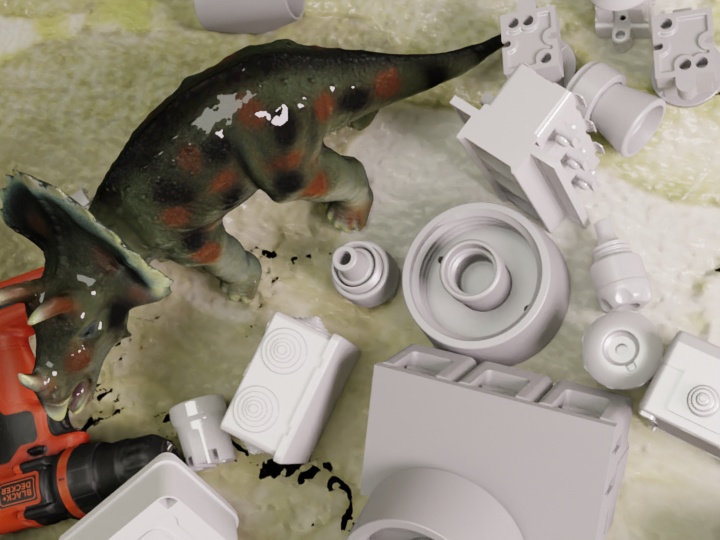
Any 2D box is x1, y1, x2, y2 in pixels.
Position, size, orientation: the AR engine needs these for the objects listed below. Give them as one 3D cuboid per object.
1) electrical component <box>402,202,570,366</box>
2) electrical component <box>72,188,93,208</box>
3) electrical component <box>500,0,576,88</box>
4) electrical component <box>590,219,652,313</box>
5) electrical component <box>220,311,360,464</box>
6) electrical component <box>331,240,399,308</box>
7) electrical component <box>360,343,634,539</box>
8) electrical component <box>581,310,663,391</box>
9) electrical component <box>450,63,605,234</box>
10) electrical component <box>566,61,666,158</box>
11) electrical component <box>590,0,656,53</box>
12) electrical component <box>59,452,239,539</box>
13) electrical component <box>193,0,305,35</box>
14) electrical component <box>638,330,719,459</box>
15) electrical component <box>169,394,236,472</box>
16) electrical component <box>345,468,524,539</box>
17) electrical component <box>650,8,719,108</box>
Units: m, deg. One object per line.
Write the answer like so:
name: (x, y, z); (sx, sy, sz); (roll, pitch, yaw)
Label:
electrical component: (0.080, 0.007, 0.707); (0.108, 0.060, 0.108); (-6, 73, 19)
electrical component: (-0.226, -0.037, 0.847); (0.046, 0.040, 0.040); (-39, 66, 1)
electrical component: (0.122, -0.145, 0.738); (0.048, 0.055, 0.066); (-7, 73, 19)
electrical component: (0.165, -0.004, 0.693); (0.035, 0.035, 0.061); (-18, 67, 15)
electrical component: (-0.045, 0.078, 0.714); (0.048, 0.099, 0.099); (25, 85, 12)
electrical component: (0.000, 0.000, 0.738); (0.043, 0.062, 0.043); (-6, 73, 19)
electrical component: (0.084, 0.109, 0.666); (0.150, 0.062, 0.089); (12, 106, 23)
electrical component: (0.164, 0.054, 0.662); (0.048, 0.062, 0.048); (-6, 73, 19)
electrical component: (0.113, -0.077, 0.685); (0.079, 0.121, 0.063); (37, 90, 25)
electrical component: (0.168, -0.108, 0.716); (0.055, 0.045, 0.045); (40, 91, 26)
electrical component: (0.179, -0.190, 0.729); (0.048, 0.055, 0.066); (6, 77, 22)
electrical component: (-0.145, 0.188, 0.724); (0.113, 0.078, 0.057); (-40, 23, 6)
electrical component: (-0.085, -0.230, 0.845); (0.077, 0.044, 0.079); (-3, 74, 20)
electrical component: (0.205, 0.073, 0.622); (0.062, 0.096, 0.061); (26, 85, 25)
electrical component: (-0.110, 0.116, 0.760); (0.040, 0.040, 0.046); (-21, 75, 14)
electrical component: (0.039, 0.179, 0.637); (0.108, 0.060, 0.108); (12, 118, 23)
electrical component: (0.213, -0.135, 0.701); (0.048, 0.055, 0.066); (-4, 74, 19)
